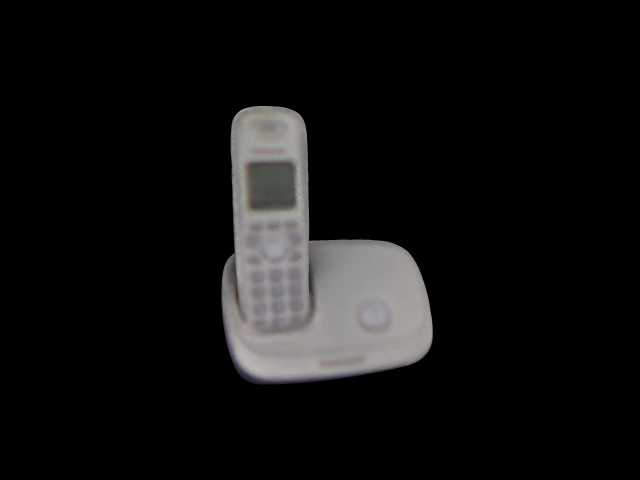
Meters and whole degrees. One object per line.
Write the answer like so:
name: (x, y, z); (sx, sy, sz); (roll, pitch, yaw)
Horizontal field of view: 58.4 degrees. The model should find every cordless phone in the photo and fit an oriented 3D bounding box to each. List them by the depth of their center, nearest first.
cordless phone: (0.004, 0.001, 0.400); (0.148, 0.185, 0.094); (-4, 14, -15)
